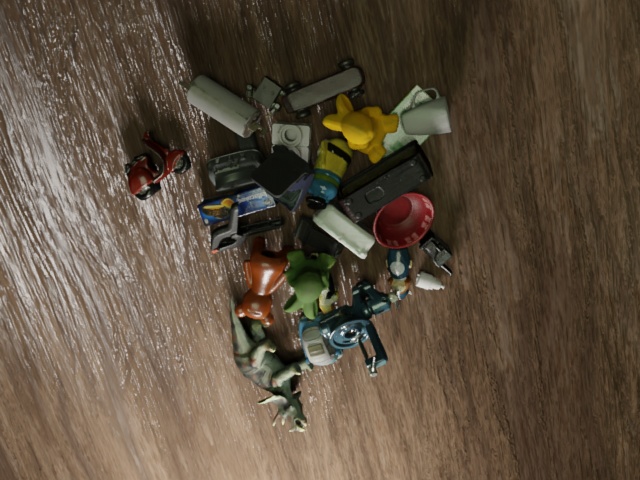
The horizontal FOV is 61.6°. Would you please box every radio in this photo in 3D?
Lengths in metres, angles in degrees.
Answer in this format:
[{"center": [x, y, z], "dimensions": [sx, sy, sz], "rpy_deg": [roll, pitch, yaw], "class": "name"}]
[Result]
[{"center": [0.150, -0.137, 1.270], "dimensions": [0.230, 0.131, 0.073], "rpy_deg": [-32, 107, 15], "class": "radio"}]

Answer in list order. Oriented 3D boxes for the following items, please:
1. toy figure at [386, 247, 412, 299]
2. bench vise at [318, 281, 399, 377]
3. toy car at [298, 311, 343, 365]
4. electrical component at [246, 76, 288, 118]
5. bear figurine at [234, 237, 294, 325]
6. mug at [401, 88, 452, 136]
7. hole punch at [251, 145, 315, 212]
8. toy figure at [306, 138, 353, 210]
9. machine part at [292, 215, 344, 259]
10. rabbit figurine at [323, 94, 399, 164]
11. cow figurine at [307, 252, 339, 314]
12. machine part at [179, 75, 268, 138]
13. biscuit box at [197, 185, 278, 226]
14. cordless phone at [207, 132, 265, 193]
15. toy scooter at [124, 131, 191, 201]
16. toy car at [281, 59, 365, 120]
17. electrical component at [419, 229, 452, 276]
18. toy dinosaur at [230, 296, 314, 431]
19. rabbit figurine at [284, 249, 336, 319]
[{"center": [0.205, 0.089, 1.398], "dimensions": [0.064, 0.058, 0.154], "rpy_deg": [15, 118, 44], "class": "toy figure"}, {"center": [0.117, 0.228, 1.353], "dimensions": [0.224, 0.241, 0.128], "rpy_deg": [-18, 137, -4], "class": "bench vise"}, {"center": [-0.001, 0.280, 1.459], "dimensions": [0.109, 0.103, 0.161], "rpy_deg": [-16, 108, 10], "class": "toy car"}, {"center": [-0.128, -0.345, 1.290], "dimensions": [0.102, 0.045, 0.078], "rpy_deg": [40, 110, -8], "class": "electrical component"}, {"center": [-0.147, 0.112, 1.408], "dimensions": [0.120, 0.132, 0.195], "rpy_deg": [14, 115, 2], "class": "bear figurine"}, {"center": [0.241, -0.289, 1.236], "dimensions": [0.107, 0.081, 0.109], "rpy_deg": [-12, 114, 17], "class": "mug"}, {"center": [-0.079, -0.141, 1.252], "dimensions": [0.116, 0.092, 0.142], "rpy_deg": [-47, 55, -8], "class": "hole punch"}, {"center": [0.021, -0.159, 1.292], "dimensions": [0.089, 0.082, 0.180], "rpy_deg": [19, 73, -13], "class": "toy figure"}, {"center": [-0.003, -0.004, 1.384], "dimensions": [0.139, 0.039, 0.084], "rpy_deg": [31, 123, 7], "class": "machine part"}, {"center": [0.094, -0.261, 1.219], "dimensions": [0.162, 0.173, 0.122], "rpy_deg": [38, 110, 4], "class": "rabbit figurine"}, {"center": [0.004, 0.115, 1.423], "dimensions": [0.098, 0.068, 0.167], "rpy_deg": [-34, 103, 10], "class": "cow figurine"}, {"center": [-0.227, -0.318, 1.277], "dimensions": [0.243, 0.079, 0.079], "rpy_deg": [32, 109, 7], "class": "machine part"}, {"center": [-0.207, -0.095, 1.375], "dimensions": [0.203, 0.059, 0.062], "rpy_deg": [-15, 106, 11], "class": "biscuit box"}, {"center": [-0.217, -0.219, 1.336], "dimensions": [0.147, 0.089, 0.184], "rpy_deg": [-12, 96, 11], "class": "cordless phone"}, {"center": [-0.428, -0.194, 1.358], "dimensions": [0.184, 0.075, 0.135], "rpy_deg": [-34, 103, 12], "class": "toy scooter"}, {"center": [0.009, -0.353, 1.268], "dimensions": [0.202, 0.053, 0.089], "rpy_deg": [-21, 101, 8], "class": "toy car"}, {"center": [0.303, 0.034, 1.357], "dimensions": [0.119, 0.075, 0.048], "rpy_deg": [43, 108, -5], "class": "electrical component"}, {"center": [-0.162, 0.345, 1.496], "dimensions": [0.192, 0.131, 0.404], "rpy_deg": [-40, 94, 16], "class": "toy dinosaur"}, {"center": [-0.038, 0.105, 1.298], "dimensions": [0.121, 0.170, 0.159], "rpy_deg": [17, 98, -3], "class": "rabbit figurine"}]
